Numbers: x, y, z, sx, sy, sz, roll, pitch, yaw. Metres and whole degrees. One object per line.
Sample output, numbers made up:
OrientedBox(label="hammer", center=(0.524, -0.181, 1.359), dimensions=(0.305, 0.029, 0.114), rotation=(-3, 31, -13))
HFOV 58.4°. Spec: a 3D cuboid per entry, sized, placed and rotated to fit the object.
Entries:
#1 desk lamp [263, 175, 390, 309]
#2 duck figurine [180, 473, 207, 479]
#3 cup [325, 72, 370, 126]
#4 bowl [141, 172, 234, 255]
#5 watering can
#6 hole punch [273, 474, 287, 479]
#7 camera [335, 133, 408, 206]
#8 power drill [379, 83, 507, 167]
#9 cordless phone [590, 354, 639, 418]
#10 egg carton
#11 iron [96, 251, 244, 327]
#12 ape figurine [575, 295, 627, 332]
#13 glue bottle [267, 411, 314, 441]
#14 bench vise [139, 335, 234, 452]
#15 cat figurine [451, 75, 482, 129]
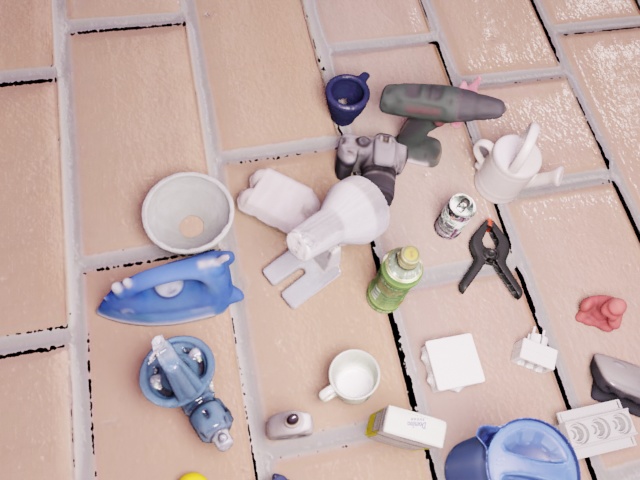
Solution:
OrientedBox(label="desk lamp", center=(0.009, 0.004, 1.007), dimensions=(0.203, 0.213, 0.118), rotation=(-37, 75, -19))
OrientedBox(label="duck figurine", center=(-0.197, 0.413, 0.878), dimensions=(0.077, 0.086, 0.104), rotation=(-5, 67, -8))
OrientedBox(label="cup", center=(0.060, -0.294, 1.206), dimensions=(0.091, 0.095, 0.118), rotation=(36, 68, 9))
OrientedBox(label="bowl", center=(-0.243, -0.040, 1.073), dimensions=(0.167, 0.075, 0.167), rotation=(2, 67, -5))
OrientedBox(label="watering can", center=(0.392, -0.157, 1.130), dimensions=(0.173, 0.194, 0.101), rotation=(8, 66, -3))
OrientedBox(label="hole punch", center=(-0.069, 0.428, 0.884), dimensions=(0.101, 0.091, 0.108), rotation=(-28, 73, -17))
OrientedBox(label="camera", center=(0.102, -0.138, 1.140), dimensions=(0.143, 0.101, 0.137), rotation=(8, 66, -3))
OrientedBox(label="power drill", center=(0.224, -0.232, 1.136), dimensions=(0.229, 0.208, 0.075), rotation=(12, 66, -1))
OrientedBox(label="cordless phone", center=(0.569, 0.239, 0.986), dimensions=(0.147, 0.185, 0.094), rotation=(17, 66, 1))
OrientedBox(label="egg carton", center=(-0.078, -0.072, 1.108), dimensions=(0.150, 0.069, 0.107), rotation=(26, 67, 5))
OrientedBox(label="iron", center=(-0.266, 0.078, 0.983), dimensions=(0.258, 0.141, 0.118), rotation=(-13, 69, -12))
OrientedBox(label="ape figurine", center=(0.540, 0.133, 1.079), dimensions=(0.076, 0.092, 0.077), rotation=(-27, 72, -16))
OrientedBox(label="glue bottle", center=(-0.044, 0.289, 0.901), dimensions=(0.078, 0.173, 0.037), rotation=(-2, 67, -7))
OrientedBox(label="bench vise", center=(-0.195, 0.221, 0.887), dimensions=(0.207, 0.220, 0.122), rotation=(34, 68, 9))
OrientedBox(label="cat figurine", center=(0.306, -0.302, 1.224), dimensions=(0.067, 0.118, 0.128), rotation=(39, 68, 11))
